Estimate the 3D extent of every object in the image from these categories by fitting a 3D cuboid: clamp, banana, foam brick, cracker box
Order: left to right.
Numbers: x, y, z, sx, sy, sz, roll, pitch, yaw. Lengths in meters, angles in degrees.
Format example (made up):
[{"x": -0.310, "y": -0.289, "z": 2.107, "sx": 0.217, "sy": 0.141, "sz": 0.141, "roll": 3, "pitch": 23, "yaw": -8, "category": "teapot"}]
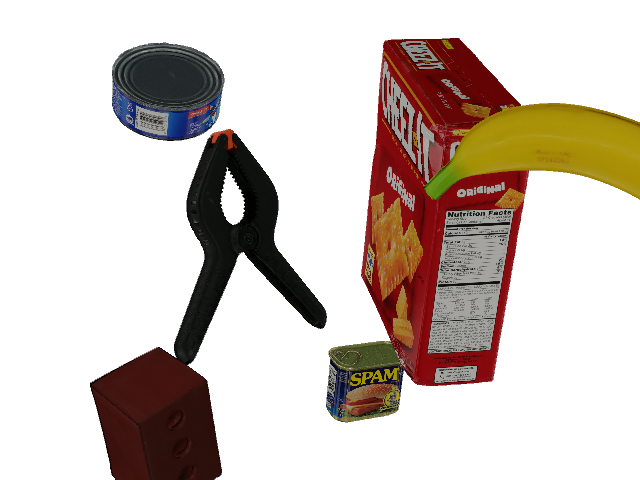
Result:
[{"x": -0.099, "y": 0.115, "z": 0.651, "sx": 0.052, "sy": 0.078, "sz": 0.051, "roll": -30, "pitch": 39, "yaw": -33, "category": "foam brick"}, {"x": -0.067, "y": 0.003, "z": 0.993, "sx": 0.164, "sy": 0.210, "sz": 0.036, "roll": -3, "pitch": 0, "yaw": -37, "category": "clamp"}, {"x": 0.086, "y": -0.024, "z": 0.802, "sx": 0.072, "sy": 0.214, "sz": 0.164, "roll": -4, "pitch": 31, "yaw": -12, "category": "cracker box"}, {"x": 0.160, "y": -0.033, "z": 0.582, "sx": 0.198, "sy": 0.070, "sz": 0.037, "roll": 16, "pitch": 18, "yaw": 13, "category": "banana"}]

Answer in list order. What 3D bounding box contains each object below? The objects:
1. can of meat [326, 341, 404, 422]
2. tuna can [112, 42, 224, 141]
[{"x": 0.059, "y": 0.185, "z": 1.397, "sx": 0.102, "sy": 0.084, "sz": 0.057, "roll": -5, "pitch": 25, "yaw": -23, "category": "can of meat"}, {"x": -0.119, "y": -0.116, "z": 0.828, "sx": 0.086, "sy": 0.034, "sz": 0.086, "roll": 7, "pitch": 43, "yaw": -6, "category": "tuna can"}]
